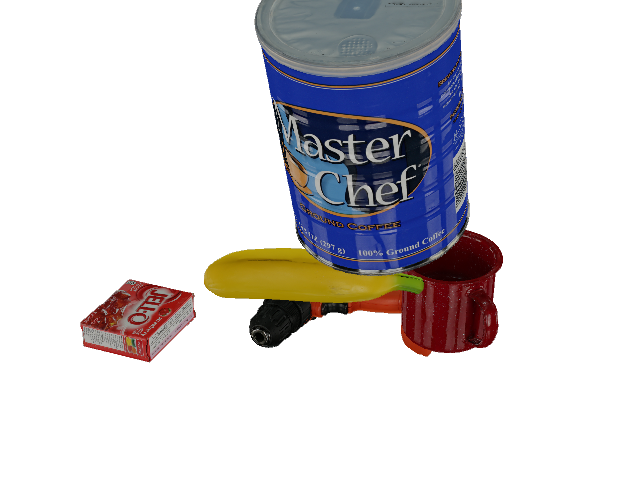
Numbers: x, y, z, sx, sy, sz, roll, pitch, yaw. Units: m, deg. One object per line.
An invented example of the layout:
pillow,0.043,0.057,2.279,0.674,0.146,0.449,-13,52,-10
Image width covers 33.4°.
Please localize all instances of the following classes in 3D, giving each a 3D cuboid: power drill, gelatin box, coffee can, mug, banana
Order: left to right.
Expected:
gelatin box,-0.170,0.073,1.005,0.073,0.030,0.089,11,31,21
banana,-0.025,0.030,0.798,0.198,0.037,0.069,2,-21,34
power drill,0.036,0.071,1.134,0.188,0.057,0.184,10,29,22
coffee can,0.027,-0.066,0.572,0.103,0.140,0.103,-6,43,5
mug,0.120,0.052,0.950,0.093,0.081,0.117,-17,35,-25
